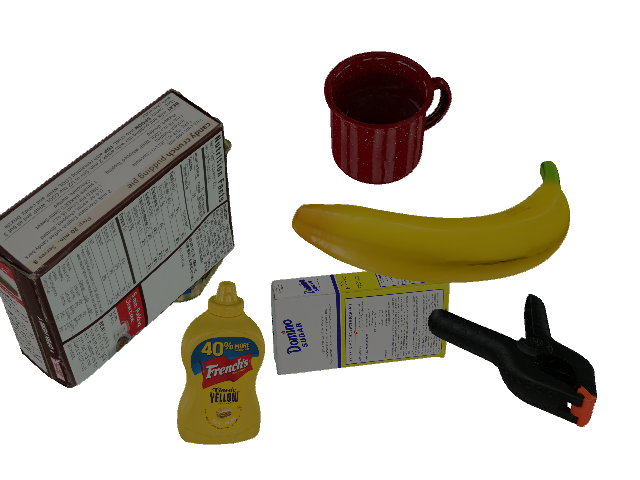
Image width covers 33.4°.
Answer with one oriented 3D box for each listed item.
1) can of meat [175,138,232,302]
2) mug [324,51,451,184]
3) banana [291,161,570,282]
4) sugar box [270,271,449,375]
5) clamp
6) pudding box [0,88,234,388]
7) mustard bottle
[{"bbox_3d":[-0.097,-0.017,0.727,0.057,0.084,0.102,6,26,11],"label":"can of meat"},{"bbox_3d":[0.061,-0.108,0.932,0.117,0.093,0.081,-22,-35,-15],"label":"mug"},{"bbox_3d":[0.079,-0.004,0.618,0.197,0.037,0.070,-10,42,-32],"label":"banana"},{"bbox_3d":[0.039,0.079,1.077,0.176,0.093,0.048,-4,28,-5],"label":"sugar box"},{"bbox_3d":[0.188,0.098,0.932,0.120,0.039,0.172,-18,39,-28],"label":"clamp"},{"bbox_3d":[-0.089,0.000,0.475,0.039,0.090,0.113,32,58,23],"label":"pudding box"},{"bbox_3d":[-0.113,0.139,1.231,0.096,0.192,0.058,0,18,-15],"label":"mustard bottle"}]
